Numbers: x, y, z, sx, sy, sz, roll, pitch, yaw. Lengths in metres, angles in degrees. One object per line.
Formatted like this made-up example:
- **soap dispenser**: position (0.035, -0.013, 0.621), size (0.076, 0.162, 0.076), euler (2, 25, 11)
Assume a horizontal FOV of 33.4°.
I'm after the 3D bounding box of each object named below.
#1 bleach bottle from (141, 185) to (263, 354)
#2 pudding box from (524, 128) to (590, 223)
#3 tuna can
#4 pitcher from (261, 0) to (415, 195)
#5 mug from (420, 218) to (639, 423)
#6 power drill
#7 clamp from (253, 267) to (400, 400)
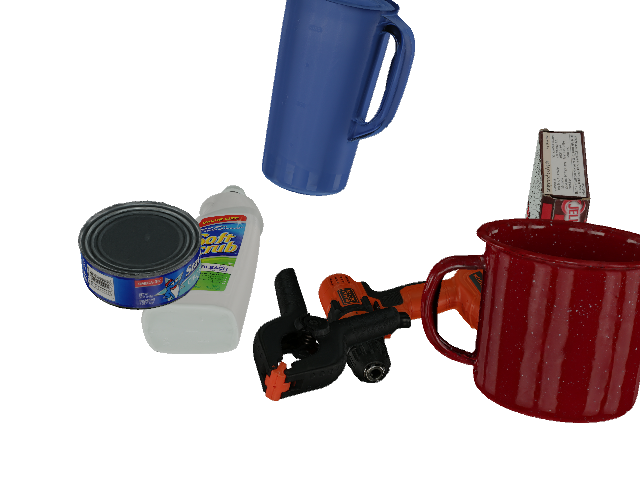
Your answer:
- **bleach bottle**: position (-0.120, 0.019, 1.166), size (0.102, 0.068, 0.250), euler (0, 35, 5)
- **pudding box**: position (0.179, -0.022, 0.810), size (0.039, 0.090, 0.113), euler (5, 32, 5)
- **tuna can**: position (-0.127, 0.010, 0.756), size (0.086, 0.034, 0.086), euler (2, 38, -2)
- **pitcher**: position (0.012, -0.177, 1.269), size (0.145, 0.243, 0.149), euler (7, 23, -13)
- **mug**: position (0.108, 0.038, 0.528), size (0.117, 0.081, 0.093), euler (4, 13, -2)
- **power drill**: position (0.101, 0.083, 1.135), size (0.187, 0.057, 0.184), euler (-6, 28, -10)
- **clamp**: position (-0.016, 0.077, 0.918), size (0.120, 0.039, 0.171), euler (19, 27, 23)
